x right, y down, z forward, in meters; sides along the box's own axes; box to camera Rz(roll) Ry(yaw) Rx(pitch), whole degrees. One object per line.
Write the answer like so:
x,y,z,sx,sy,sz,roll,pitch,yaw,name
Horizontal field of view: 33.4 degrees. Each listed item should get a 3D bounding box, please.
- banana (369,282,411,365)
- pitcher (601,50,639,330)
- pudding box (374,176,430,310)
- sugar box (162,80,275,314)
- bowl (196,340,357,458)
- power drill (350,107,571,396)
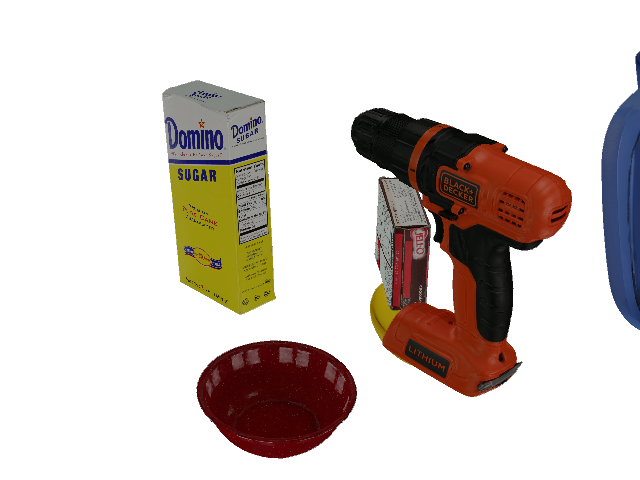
0.093,0.096,1.217,0.069,0.037,0.198,6,23,-24,banana
0.241,0.006,0.615,0.149,0.243,0.144,1,22,17,pitcher
0.078,0.001,1.012,0.039,0.090,0.113,-2,28,-6,pudding box
-0.084,-0.036,0.882,0.048,0.176,0.093,-24,31,-35,sugar box
-0.044,0.171,1.087,0.162,0.055,0.162,1,31,-1,bowl
0.089,0.007,0.783,0.057,0.188,0.185,-24,39,-36,power drill
